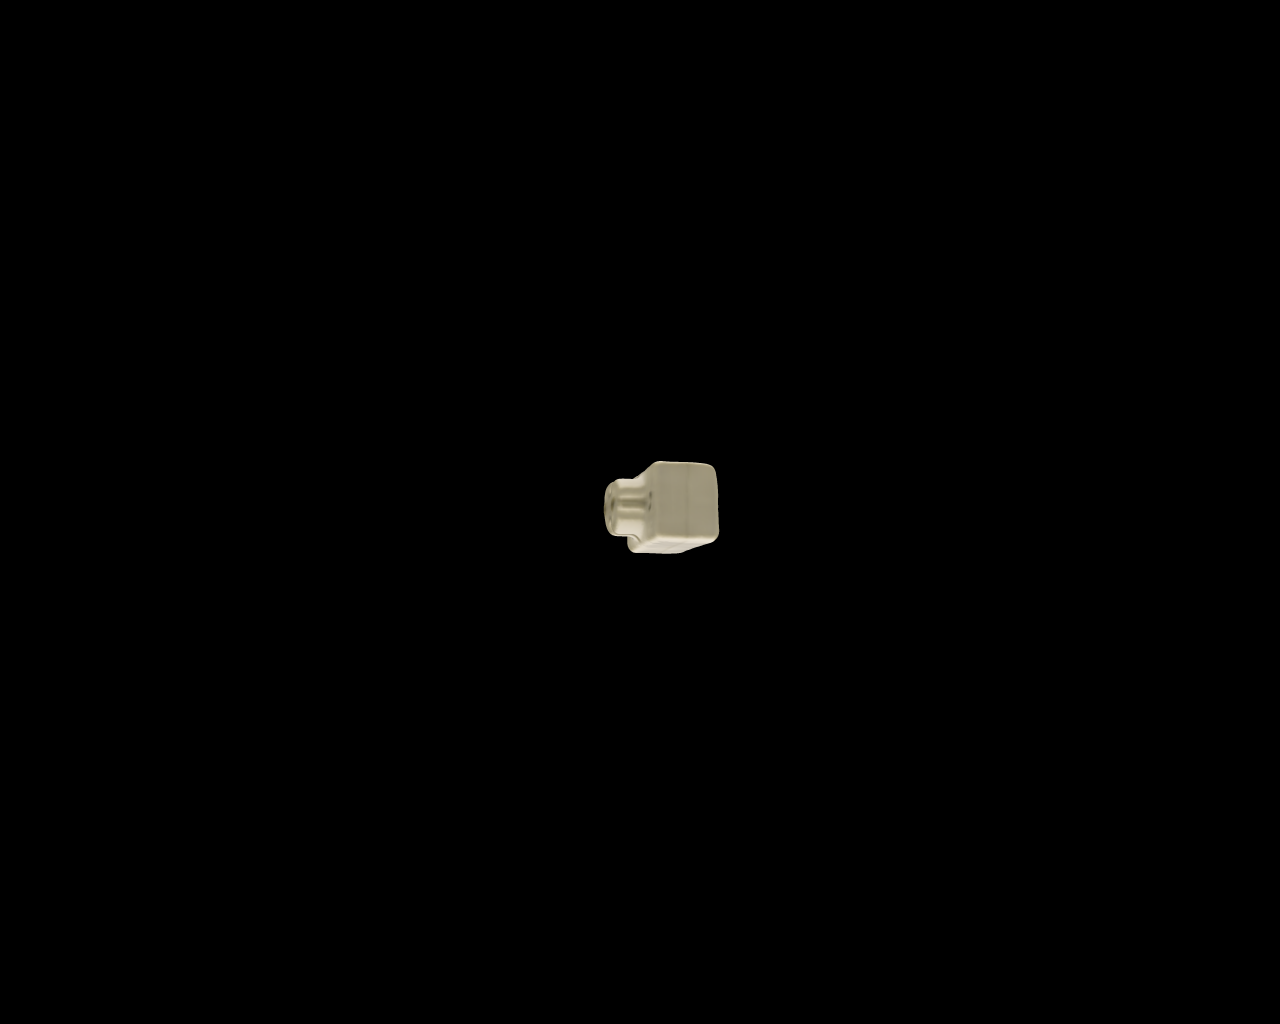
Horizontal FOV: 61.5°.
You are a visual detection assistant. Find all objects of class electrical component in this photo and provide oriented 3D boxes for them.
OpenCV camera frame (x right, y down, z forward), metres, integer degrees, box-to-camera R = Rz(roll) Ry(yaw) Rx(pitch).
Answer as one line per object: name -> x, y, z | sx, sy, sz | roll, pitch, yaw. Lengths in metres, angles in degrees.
electrical component -> 0.001, -0.003, 0.650 | 0.077, 0.047, 0.065 | 3, -10, -15
